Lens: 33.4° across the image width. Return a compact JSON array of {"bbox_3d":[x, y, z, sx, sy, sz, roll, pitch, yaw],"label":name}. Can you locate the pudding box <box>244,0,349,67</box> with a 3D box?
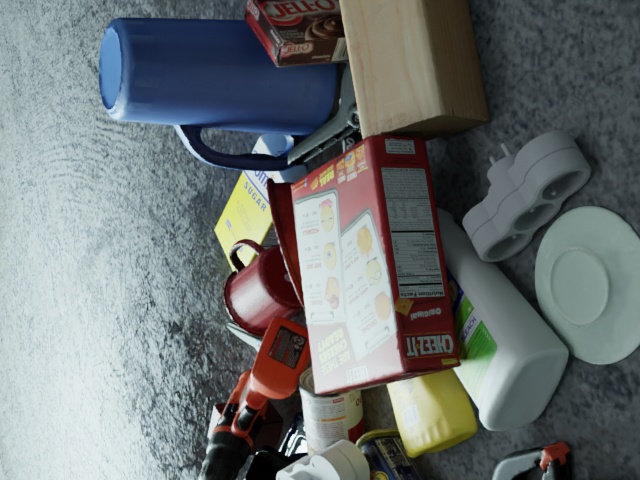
[{"bbox_3d":[-0.012,-0.226,1.125,0.090,0.113,0.039,59,144,34],"label":"pudding box"}]

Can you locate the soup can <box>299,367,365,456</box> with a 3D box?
[{"bbox_3d":[0.014,0.193,1.168,0.069,0.068,0.102,31,134,52],"label":"soup can"}]

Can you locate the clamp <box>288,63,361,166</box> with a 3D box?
[{"bbox_3d":[0.042,-0.126,1.110,0.165,0.036,0.210,33,118,36],"label":"clamp"}]

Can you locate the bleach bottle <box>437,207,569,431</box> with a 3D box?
[{"bbox_3d":[0.128,0.053,0.996,0.251,0.068,0.103,56,141,42],"label":"bleach bottle"}]

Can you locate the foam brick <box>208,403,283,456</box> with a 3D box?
[{"bbox_3d":[-0.096,0.240,1.362,0.053,0.078,0.051,47,133,47],"label":"foam brick"}]

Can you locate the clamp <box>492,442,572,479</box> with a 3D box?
[{"bbox_3d":[0.184,0.255,0.958,0.120,0.039,0.172,46,132,22],"label":"clamp"}]

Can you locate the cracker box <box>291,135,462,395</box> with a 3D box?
[{"bbox_3d":[0.048,0.027,1.001,0.164,0.072,0.214,-27,68,59],"label":"cracker box"}]

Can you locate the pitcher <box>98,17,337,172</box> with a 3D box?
[{"bbox_3d":[-0.113,-0.171,1.171,0.145,0.242,0.149,-60,40,46],"label":"pitcher"}]

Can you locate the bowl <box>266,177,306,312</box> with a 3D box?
[{"bbox_3d":[-0.008,0.001,1.166,0.162,0.055,0.162,-17,-90,-85],"label":"bowl"}]

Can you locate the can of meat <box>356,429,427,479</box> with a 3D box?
[{"bbox_3d":[0.070,0.263,1.112,0.084,0.057,0.102,57,139,48],"label":"can of meat"}]

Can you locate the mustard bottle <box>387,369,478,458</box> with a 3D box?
[{"bbox_3d":[0.093,0.113,1.060,0.096,0.058,0.191,-48,55,58],"label":"mustard bottle"}]

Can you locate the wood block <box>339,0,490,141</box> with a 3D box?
[{"bbox_3d":[0.082,-0.200,0.984,0.090,0.090,0.206,-14,82,37],"label":"wood block"}]

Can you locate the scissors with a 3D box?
[{"bbox_3d":[-0.066,0.122,1.353,0.202,0.016,0.096,43,130,46],"label":"scissors"}]

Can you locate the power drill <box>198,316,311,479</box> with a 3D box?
[{"bbox_3d":[-0.077,0.190,1.233,0.188,0.057,0.184,-57,8,44],"label":"power drill"}]

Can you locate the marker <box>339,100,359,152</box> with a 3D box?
[{"bbox_3d":[0.034,-0.094,1.160,0.020,0.020,0.121,2,96,58],"label":"marker"}]

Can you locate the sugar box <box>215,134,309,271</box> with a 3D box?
[{"bbox_3d":[-0.071,-0.038,1.310,0.093,0.048,0.176,62,142,32],"label":"sugar box"}]

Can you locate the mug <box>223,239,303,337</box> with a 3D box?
[{"bbox_3d":[-0.062,0.048,1.261,0.117,0.093,0.082,53,138,3],"label":"mug"}]
